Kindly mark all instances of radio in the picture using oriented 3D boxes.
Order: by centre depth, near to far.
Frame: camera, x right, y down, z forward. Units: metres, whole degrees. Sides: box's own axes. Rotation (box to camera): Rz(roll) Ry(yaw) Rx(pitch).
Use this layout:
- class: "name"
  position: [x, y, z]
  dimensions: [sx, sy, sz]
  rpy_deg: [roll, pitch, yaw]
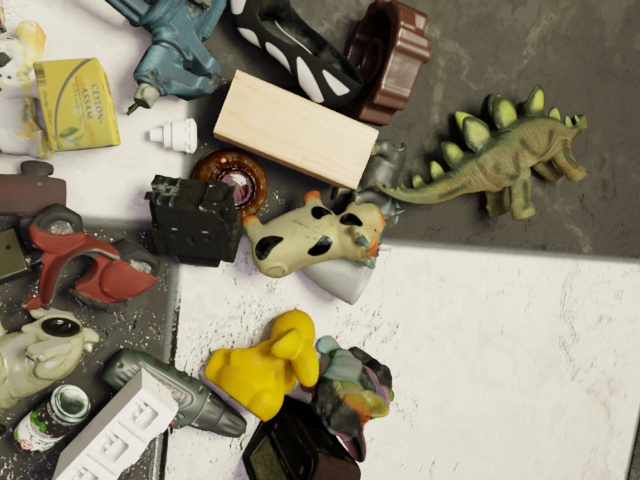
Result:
- class: "radio"
  position: [-0.034, 0.327, 0.783]
  dimensions: [0.073, 0.230, 0.131]
  rpy_deg: [28, 88, -22]

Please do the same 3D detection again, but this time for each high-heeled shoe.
- class: "high-heeled shoe"
  position: [-0.032, -0.293, 0.716]
  dimensions: [0.086, 0.145, 0.248]
  rpy_deg: [-45, 125, -44]

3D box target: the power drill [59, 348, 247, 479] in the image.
- class: "power drill"
  position: [-0.249, 0.283, 0.782]
  dimensions: [0.207, 0.086, 0.232]
  rpy_deg: [-45, 109, -3]

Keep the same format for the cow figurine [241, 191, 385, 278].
- class: "cow figurine"
  position: [-0.002, -0.002, 0.758]
  dimensions: [0.195, 0.127, 0.085]
  rpy_deg: [-20, 141, -3]

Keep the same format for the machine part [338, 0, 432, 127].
- class: "machine part"
  position: [0.084, -0.246, 0.757]
  dimensions: [0.056, 0.179, 0.179]
  rpy_deg: [12, 95, -24]

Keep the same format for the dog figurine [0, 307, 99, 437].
- class: "dog figurine"
  position: [-0.401, 0.192, 0.715]
  dimensions: [0.172, 0.121, 0.190]
  rpy_deg: [12, 109, -17]

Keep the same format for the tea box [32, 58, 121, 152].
- class: "tea box"
  position: [-0.284, -0.156, 0.645]
  dimensions: [0.068, 0.170, 0.098]
  rpy_deg: [-10, 104, -15]

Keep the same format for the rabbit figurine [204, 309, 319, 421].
- class: "rabbit figurine"
  position: [-0.069, 0.171, 0.801]
  dimensions: [0.122, 0.162, 0.173]
  rpy_deg: [46, 65, -10]

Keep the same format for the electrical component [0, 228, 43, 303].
- class: "electrical component"
  position: [-0.412, 0.032, 0.703]
  dimensions: [0.102, 0.045, 0.078]
  rpy_deg: [-28, 79, -15]

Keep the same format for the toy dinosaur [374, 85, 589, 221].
- class: "toy dinosaur"
  position: [0.293, -0.133, 0.878]
  dimensions: [0.471, 0.105, 0.198]
  rpy_deg: [-30, 101, -26]

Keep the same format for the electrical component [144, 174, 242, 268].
- class: "electrical component"
  position: [-0.168, -0.019, 0.733]
  dimensions: [0.115, 0.058, 0.134]
  rpy_deg: [7, 137, 5]

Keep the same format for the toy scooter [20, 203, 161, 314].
- class: "toy scooter"
  position: [-0.308, 0.046, 0.703]
  dimensions: [0.183, 0.075, 0.135]
  rpy_deg: [35, 83, -42]

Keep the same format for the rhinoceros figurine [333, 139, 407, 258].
- class: "rhinoceros figurine"
  position: [0.084, -0.066, 0.845]
  dimensions: [0.112, 0.073, 0.190]
  rpy_deg: [10, 94, -31]

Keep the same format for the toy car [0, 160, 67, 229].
- class: "toy car"
  position: [-0.428, -0.055, 0.675]
  dimensions: [0.202, 0.053, 0.089]
  rpy_deg: [-2, 80, -20]

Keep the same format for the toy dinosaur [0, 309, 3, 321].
- class: "toy dinosaur"
  position: [-0.452, -0.108, 0.592]
  dimensions: [0.404, 0.131, 0.192]
  rpy_deg: [44, 73, -15]

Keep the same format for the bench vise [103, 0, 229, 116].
- class: "bench vise"
  position: [-0.220, -0.287, 0.660]
  dimensions: [0.240, 0.129, 0.223]
  rpy_deg: [35, 79, -38]

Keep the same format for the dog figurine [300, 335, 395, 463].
- class: "dog figurine"
  position: [0.059, 0.244, 0.808]
  dimensions: [0.191, 0.219, 0.108]
  rpy_deg: [28, 93, -21]

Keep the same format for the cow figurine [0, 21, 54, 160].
- class: "cow figurine"
  position: [-0.384, -0.185, 0.663]
  dimensions: [0.098, 0.068, 0.167]
  rpy_deg: [1, 98, -13]

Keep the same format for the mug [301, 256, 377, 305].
- class: "mug"
  position: [0.022, 0.045, 0.831]
  dimensions: [0.107, 0.109, 0.081]
  rpy_deg: [29, 62, 13]
